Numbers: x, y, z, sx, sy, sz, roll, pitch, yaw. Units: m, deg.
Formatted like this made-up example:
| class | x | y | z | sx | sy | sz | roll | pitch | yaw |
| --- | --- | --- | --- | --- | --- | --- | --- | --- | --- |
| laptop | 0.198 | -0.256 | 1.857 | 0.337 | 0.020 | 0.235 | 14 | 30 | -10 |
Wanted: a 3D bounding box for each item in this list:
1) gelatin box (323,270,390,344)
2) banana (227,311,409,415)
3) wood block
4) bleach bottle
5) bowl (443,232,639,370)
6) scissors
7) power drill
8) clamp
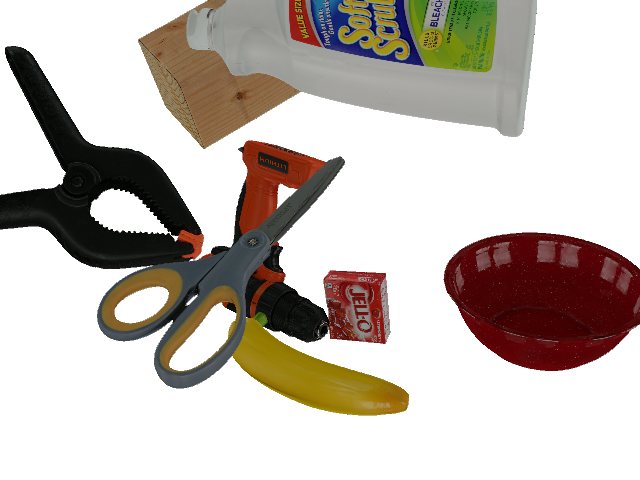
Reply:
| class | x | y | z | sx | sy | sz | roll | pitch | yaw |
| --- | --- | --- | --- | --- | --- | --- | --- | --- | --- |
| gelatin box | 0.046 | 0.082 | 1.318 | 0.073 | 0.089 | 0.030 | 4 | 29 | 19 |
| banana | -0.018 | 0.098 | 0.851 | 0.069 | 0.037 | 0.198 | -25 | 33 | -31 |
| wood block | -0.058 | -0.192 | 1.040 | 0.206 | 0.091 | 0.090 | -32 | 51 | -13 |
| bleach bottle | 0.025 | -0.137 | 0.770 | 0.251 | 0.102 | 0.068 | 6 | -26 | 11 |
| bowl | 0.177 | 0.055 | 0.845 | 0.162 | 0.055 | 0.162 | 0 | 30 | 0 |
| scissors | -0.061 | 0.006 | 0.646 | 0.096 | 0.016 | 0.201 | 12 | 47 | 16 |
| power drill | -0.046 | -0.001 | 1.134 | 0.185 | 0.188 | 0.057 | 23 | 9 | 34 |
| clamp | -0.181 | -0.048 | 0.791 | 0.210 | 0.164 | 0.036 | 19 | -19 | -3 |
